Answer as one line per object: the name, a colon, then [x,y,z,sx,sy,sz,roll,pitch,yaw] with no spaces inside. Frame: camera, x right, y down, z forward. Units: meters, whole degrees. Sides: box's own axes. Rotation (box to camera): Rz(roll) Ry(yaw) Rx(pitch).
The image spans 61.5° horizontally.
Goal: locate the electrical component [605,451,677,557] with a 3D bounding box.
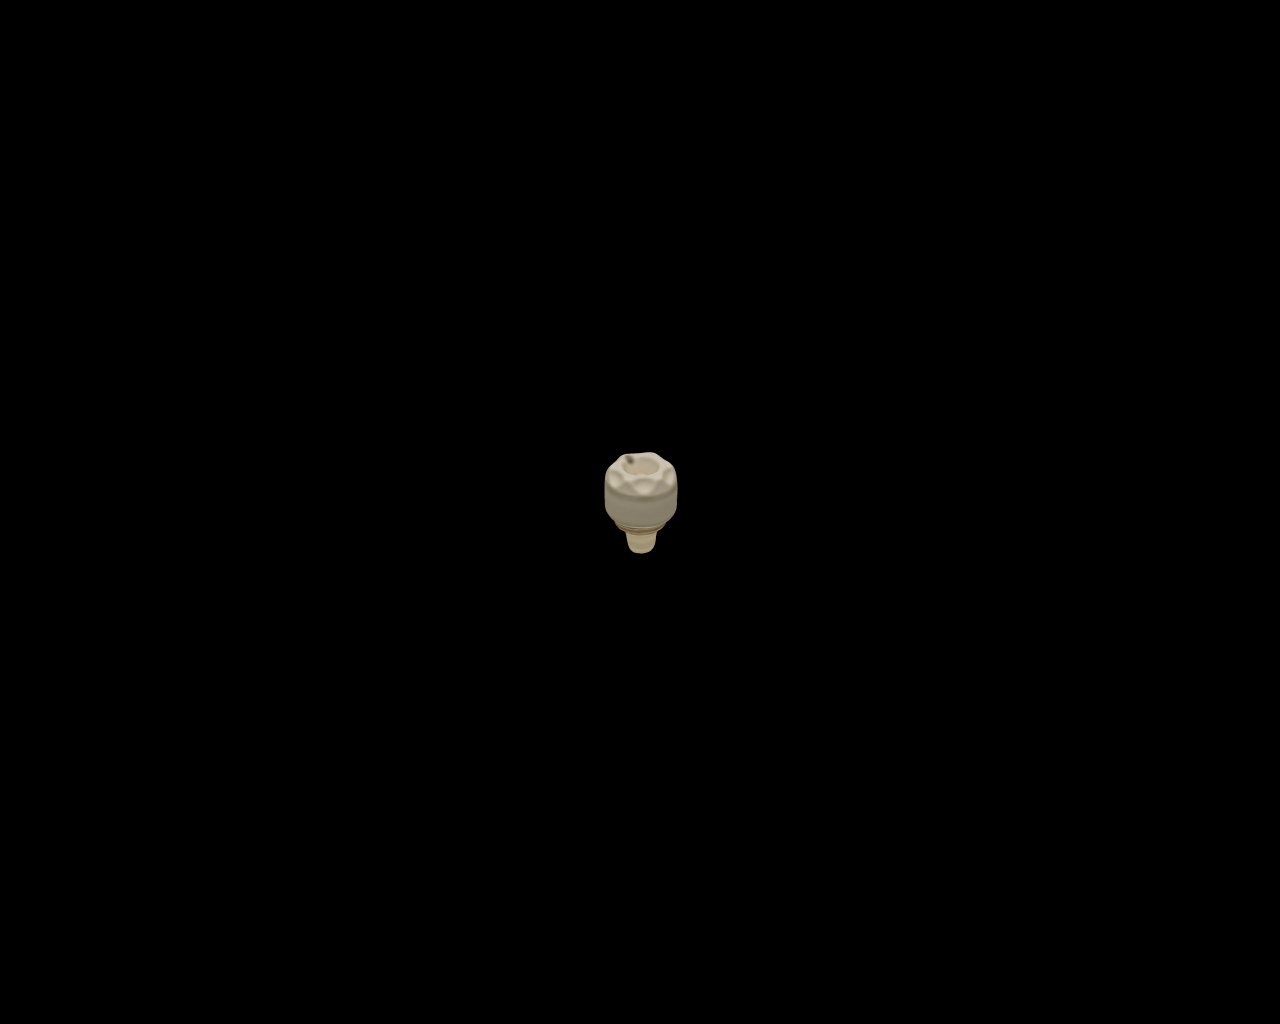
electrical component: [0.001,-0.003,0.650,0.043,0.062,0.043,0,32,0]
